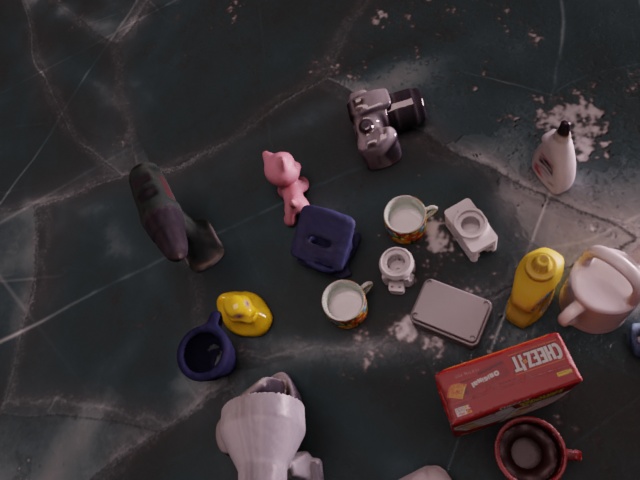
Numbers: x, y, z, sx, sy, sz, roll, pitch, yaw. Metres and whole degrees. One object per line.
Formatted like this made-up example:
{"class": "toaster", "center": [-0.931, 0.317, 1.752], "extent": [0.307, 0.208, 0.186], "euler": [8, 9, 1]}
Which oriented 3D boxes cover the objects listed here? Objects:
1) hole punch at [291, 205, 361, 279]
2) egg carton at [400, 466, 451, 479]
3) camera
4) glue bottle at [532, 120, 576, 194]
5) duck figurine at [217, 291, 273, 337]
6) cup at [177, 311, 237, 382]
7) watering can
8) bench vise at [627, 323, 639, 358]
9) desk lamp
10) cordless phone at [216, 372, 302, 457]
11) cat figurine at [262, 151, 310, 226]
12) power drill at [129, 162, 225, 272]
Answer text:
{"class": "hole punch", "center": [0.009, 0.004, 0.992], "extent": [0.108, 0.091, 0.101], "euler": [17, 73, 20]}
{"class": "egg carton", "center": [0.131, 0.394, 0.810], "extent": [0.150, 0.069, 0.107], "euler": [-32, 64, -1]}
{"class": "camera", "center": [0.126, -0.224, 1.054], "extent": [0.136, 0.101, 0.143], "euler": [-16, 65, 7]}
{"class": "glue bottle", "center": [0.379, -0.141, 0.916], "extent": [0.037, 0.173, 0.078], "euler": [-33, 64, -1]}
{"class": "duck figurine", "center": [-0.139, 0.119, 0.983], "extent": [0.104, 0.086, 0.077], "euler": [26, 76, 22]}
{"class": "cup", "center": [-0.176, 0.184, 0.960], "extent": [0.091, 0.095, 0.118], "euler": [6, 69, 16]}
{"class": "watering can", "center": [0.410, 0.056, 0.814], "extent": [0.100, 0.194, 0.173], "euler": [26, 76, 22]}
{"class": "bench vise", "center": [0.534, 0.106, 0.748], "extent": [0.207, 0.220, 0.121], "euler": [-16, 65, 7]}
{"class": "desk lamp", "center": [-0.060, 0.330, 0.803], "extent": [0.118, 0.214, 0.203], "euler": [-13, 65, 9]}
{"class": "cordless phone", "center": [-0.108, 0.257, 0.862], "extent": [0.147, 0.185, 0.094], "euler": [-40, 64, -5]}
{"class": "cat figurine", "center": [-0.060, -0.104, 1.040], "extent": [0.067, 0.118, 0.127], "euler": [-20, 64, 5]}
{"class": "power drill", "center": [-0.249, -0.024, 1.002], "extent": [0.075, 0.209, 0.229], "euler": [-34, 64, -2]}
